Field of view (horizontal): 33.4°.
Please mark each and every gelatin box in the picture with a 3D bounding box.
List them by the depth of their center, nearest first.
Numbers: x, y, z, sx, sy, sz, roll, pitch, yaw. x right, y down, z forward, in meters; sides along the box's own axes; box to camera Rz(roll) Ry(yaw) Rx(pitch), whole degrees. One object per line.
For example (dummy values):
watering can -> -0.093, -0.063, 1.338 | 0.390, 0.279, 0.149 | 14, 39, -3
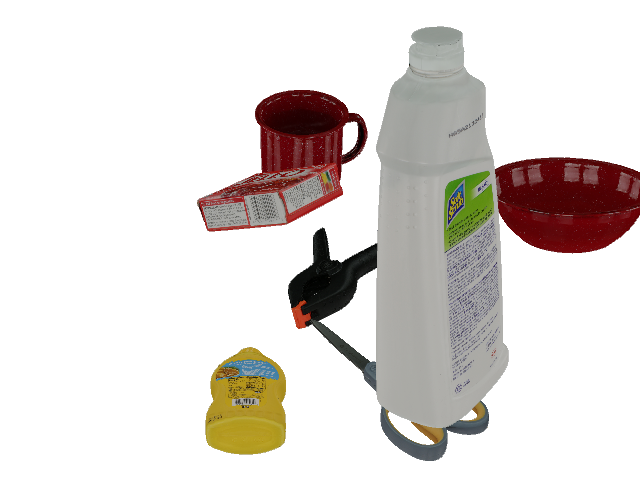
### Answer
gelatin box -> -0.039, -0.034, 0.829 | 0.089, 0.030, 0.073 | -4, 17, 41

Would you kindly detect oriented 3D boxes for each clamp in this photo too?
clamp -> 0.024, 0.038, 1.228 | 0.120, 0.039, 0.171 | -6, 35, 28

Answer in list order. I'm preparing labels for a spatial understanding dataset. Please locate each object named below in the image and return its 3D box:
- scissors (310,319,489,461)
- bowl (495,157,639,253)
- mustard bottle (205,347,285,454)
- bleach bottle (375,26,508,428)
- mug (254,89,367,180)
scissors -> 0.067, 0.113, 0.886 | 0.096, 0.016, 0.202 | -5, 29, -18
bowl -> 0.239, -0.030, 1.034 | 0.162, 0.055, 0.162 | -2, 23, 1
mustard bottle -> -0.092, 0.191, 1.347 | 0.096, 0.058, 0.191 | -2, 26, -1
bleach bottle -> 0.076, -0.010, 0.659 | 0.068, 0.251, 0.102 | 17, 36, 30
mug -> -0.008, -0.097, 1.078 | 0.117, 0.081, 0.093 | -14, 40, -19
